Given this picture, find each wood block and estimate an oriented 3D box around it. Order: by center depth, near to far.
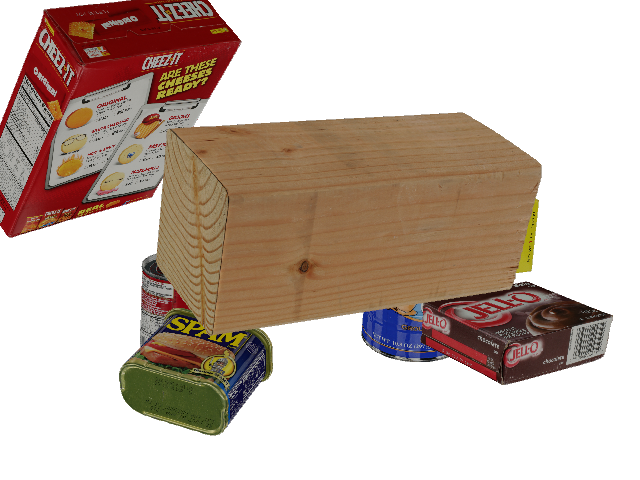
[{"bbox_3d":[0.017,-0.016,0.638,0.205,0.091,0.090,-6,31,-28],"label":"wood block"}]

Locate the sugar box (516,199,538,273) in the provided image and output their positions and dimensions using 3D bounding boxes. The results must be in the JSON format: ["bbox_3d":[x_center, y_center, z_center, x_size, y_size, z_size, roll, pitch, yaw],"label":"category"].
[{"bbox_3d":[0.172,-0.002,1.249,0.175,0.093,0.048,-7,18,-31],"label":"sugar box"}]

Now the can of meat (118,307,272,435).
[{"bbox_3d":[-0.102,0.107,0.874,0.102,0.057,0.083,12,32,19],"label":"can of meat"}]

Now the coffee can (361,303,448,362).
[{"bbox_3d":[0.093,0.031,1.029,0.103,0.140,0.103,1,24,-1],"label":"coffee can"}]

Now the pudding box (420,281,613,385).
[{"bbox_3d":[0.145,0.066,0.794,0.113,0.039,0.090,-6,20,-35],"label":"pudding box"}]

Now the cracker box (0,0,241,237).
[{"bbox_3d":[-0.186,-0.109,0.919,0.163,0.072,0.214,-20,-24,-44],"label":"cracker box"}]

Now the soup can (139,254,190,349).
[{"bbox_3d":[-0.153,0.072,1.105,0.068,0.102,0.068,5,21,-2],"label":"soup can"}]
